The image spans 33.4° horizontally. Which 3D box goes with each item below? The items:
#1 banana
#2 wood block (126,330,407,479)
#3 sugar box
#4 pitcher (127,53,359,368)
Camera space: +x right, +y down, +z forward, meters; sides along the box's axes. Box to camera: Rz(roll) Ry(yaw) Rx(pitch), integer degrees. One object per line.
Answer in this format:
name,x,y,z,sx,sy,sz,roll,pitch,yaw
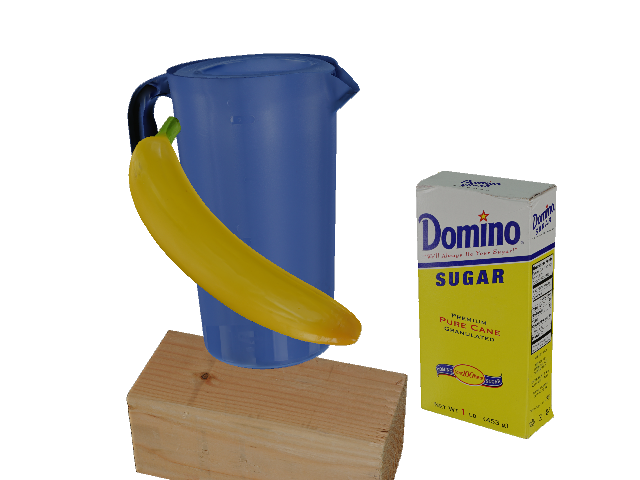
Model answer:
banana,-0.059,-0.002,0.641,0.069,0.198,0.037,-31,-22,-27
wood block,-0.040,0.149,0.866,0.206,0.090,0.090,10,36,14
sugar box,0.116,0.044,0.756,0.093,0.176,0.048,10,24,38
pitcher,-0.058,-0.027,0.856,0.144,0.243,0.149,-12,19,-29
